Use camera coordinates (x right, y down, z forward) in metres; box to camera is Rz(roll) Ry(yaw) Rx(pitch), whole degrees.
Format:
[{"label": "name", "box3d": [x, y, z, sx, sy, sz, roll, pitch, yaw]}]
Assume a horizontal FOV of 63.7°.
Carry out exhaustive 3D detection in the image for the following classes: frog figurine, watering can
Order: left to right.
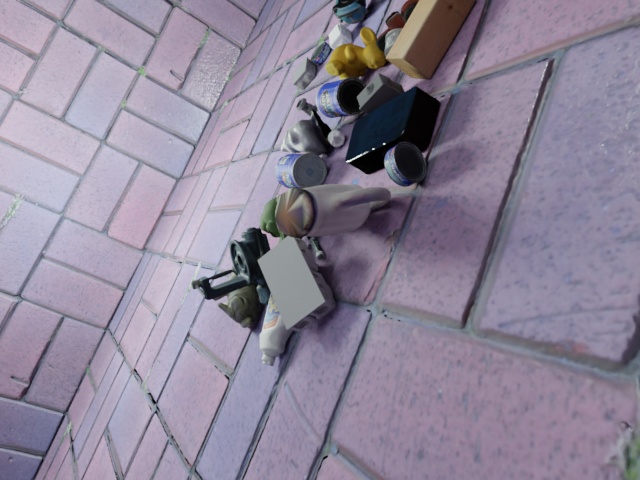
[{"label": "frog figurine", "box3d": [-0.051, -0.286, 1.494, 0.158, 0.136, 0.124, -26, 70, 24]}, {"label": "watering can", "box3d": [0.003, -0.056, 1.118, 0.344, 0.225, 0.104, -20, 79, 60]}]
